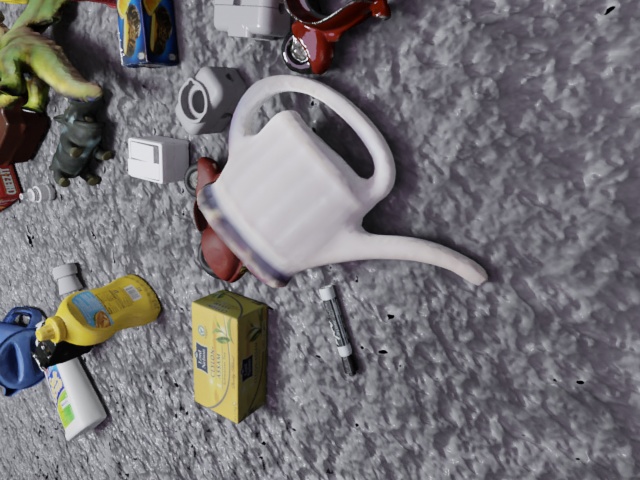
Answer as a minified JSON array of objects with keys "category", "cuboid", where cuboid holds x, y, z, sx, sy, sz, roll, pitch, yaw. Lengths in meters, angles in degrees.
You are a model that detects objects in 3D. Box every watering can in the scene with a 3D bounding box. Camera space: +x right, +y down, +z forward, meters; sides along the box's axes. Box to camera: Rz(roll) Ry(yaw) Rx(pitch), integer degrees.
[{"category":"watering can","cuboid":[0.002,-0.030,0.590,0.223,0.104,0.350,-43,78,11]}]

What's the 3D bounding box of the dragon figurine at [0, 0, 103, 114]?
[{"category":"dragon figurine","cuboid":[-0.468,-0.333,0.848,0.411,0.121,0.245,8,79,24]}]
